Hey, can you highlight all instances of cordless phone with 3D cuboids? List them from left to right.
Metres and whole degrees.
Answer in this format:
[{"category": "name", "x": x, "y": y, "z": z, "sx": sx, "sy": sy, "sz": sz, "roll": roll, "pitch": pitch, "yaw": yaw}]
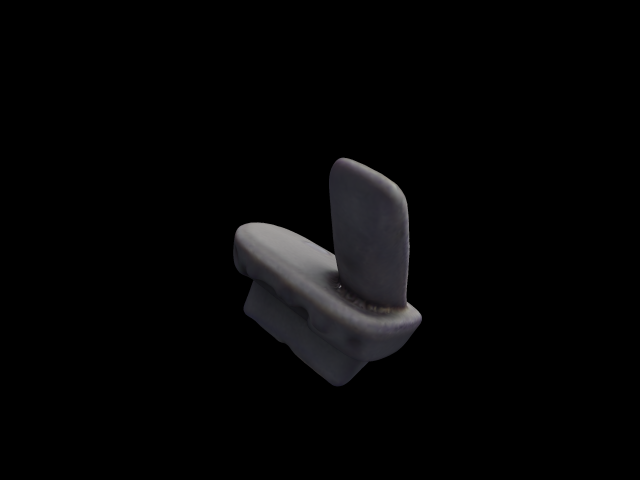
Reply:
[{"category": "cordless phone", "x": 0.004, "y": 0.001, "z": 0.400, "sx": 0.147, "sy": 0.185, "sz": 0.094, "roll": 29, "pitch": 54, "yaw": 25}]
